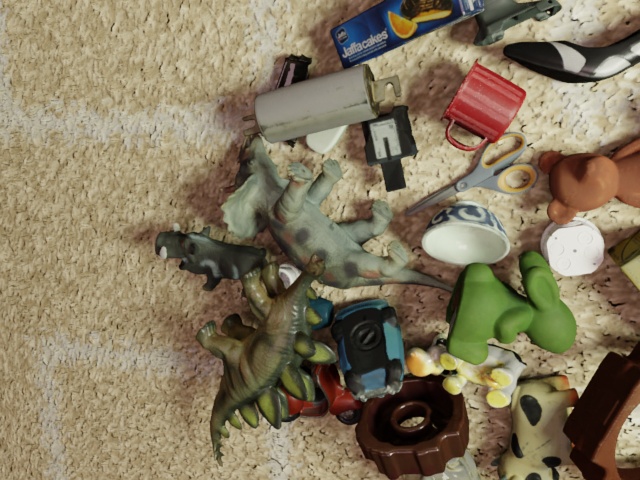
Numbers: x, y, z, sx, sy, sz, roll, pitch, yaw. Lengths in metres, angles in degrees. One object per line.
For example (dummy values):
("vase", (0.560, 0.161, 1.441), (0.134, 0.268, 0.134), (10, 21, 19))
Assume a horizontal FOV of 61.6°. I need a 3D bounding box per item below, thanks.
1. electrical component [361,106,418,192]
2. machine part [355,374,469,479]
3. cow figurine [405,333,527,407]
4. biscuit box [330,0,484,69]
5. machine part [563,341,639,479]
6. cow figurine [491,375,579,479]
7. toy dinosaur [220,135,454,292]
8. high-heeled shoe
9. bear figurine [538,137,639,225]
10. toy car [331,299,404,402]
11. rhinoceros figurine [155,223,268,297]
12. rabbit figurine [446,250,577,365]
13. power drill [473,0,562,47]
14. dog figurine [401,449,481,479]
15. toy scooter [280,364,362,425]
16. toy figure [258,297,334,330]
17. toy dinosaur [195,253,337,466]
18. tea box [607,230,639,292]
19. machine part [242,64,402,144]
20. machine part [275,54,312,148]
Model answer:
("electrical component", (0.107, -0.134, 0.800), (0.075, 0.048, 0.119), (-14, 98, 22))
("machine part", (0.141, 0.278, 0.816), (0.179, 0.179, 0.056), (-11, 115, 20))
("cow figurine", (0.220, 0.184, 0.818), (0.168, 0.098, 0.068), (10, 116, 34))
("biscuit box", (0.109, -0.292, 0.717), (0.203, 0.059, 0.062), (-9, 108, 45))
("machine part", (0.450, 0.252, 0.716), (0.201, 0.087, 0.201), (25, 97, -7))
("cow figurine", (0.321, 0.303, 0.807), (0.127, 0.085, 0.194), (-5, 103, 13))
("toy dinosaur", (0.004, -0.001, 0.834), (0.405, 0.131, 0.192), (44, 129, -3))
("high-heeled shoe", (0.372, -0.263, 0.669), (0.249, 0.086, 0.145), (18, 103, 10))
("bear figurine", (0.388, -0.091, 0.678), (0.196, 0.131, 0.120), (-3, 73, 15))
("toy car", (0.086, 0.181, 0.844), (0.109, 0.162, 0.102), (-20, 140, 10))
("rhinoceros figurine", (-0.181, 0.030, 0.892), (0.190, 0.073, 0.112), (13, 147, 10))
("rabbit figurine", (0.276, 0.094, 0.755), (0.170, 0.121, 0.159), (13, 111, 6))
("power drill", (0.235, -0.373, 0.688), (0.232, 0.086, 0.207), (-22, 98, 23))
("dog figurine", (0.209, 0.408, 0.826), (0.121, 0.172, 0.190), (-28, 85, 33))
("toy scooter", (-0.018, 0.243, 0.899), (0.184, 0.075, 0.135), (0, 122, 18))
("toy figure", (-0.054, 0.118, 0.907), (0.155, 0.057, 0.064), (1, 64, 20))
("toy dinosaur", (-0.099, 0.194, 0.843), (0.199, 0.105, 0.471), (47, 126, 16))
("tea box", (0.465, 0.070, 0.700), (0.068, 0.098, 0.169), (-41, 88, 22))
("machine part", (-0.004, -0.194, 0.772), (0.243, 0.079, 0.079), (-11, 98, 20))
("machine part", (-0.050, -0.221, 0.839), (0.084, 0.039, 0.138), (27, 110, 16))
